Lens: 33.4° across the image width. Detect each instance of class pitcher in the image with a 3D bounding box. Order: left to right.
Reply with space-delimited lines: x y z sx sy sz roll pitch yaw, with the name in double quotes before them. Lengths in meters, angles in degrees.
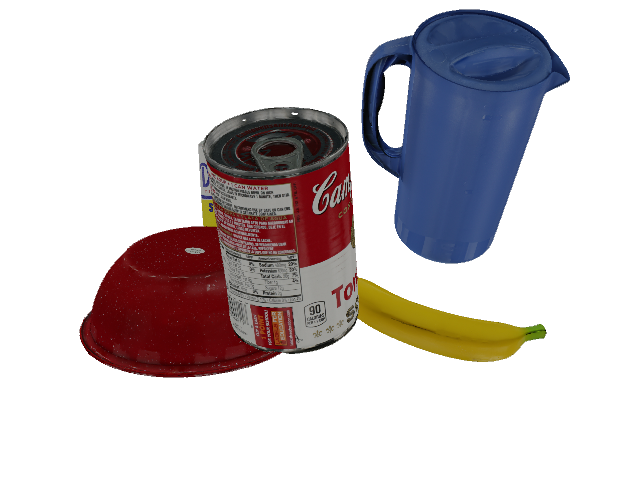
"pitcher" 0.130 -0.096 1.058 0.144 0.243 0.149 -29 54 -31

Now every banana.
"banana" 0.089 0.070 0.920 0.198 0.037 0.069 16 14 27

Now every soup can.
"soup can" -0.017 -0.004 0.518 0.068 0.102 0.068 -4 31 2

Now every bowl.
"bowl" -0.086 0.032 0.732 0.162 0.055 0.162 -2 22 1

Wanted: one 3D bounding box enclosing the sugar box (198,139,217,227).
"sugar box" -0.084 -0.016 1.126 0.048 0.176 0.093 -22 29 -36
